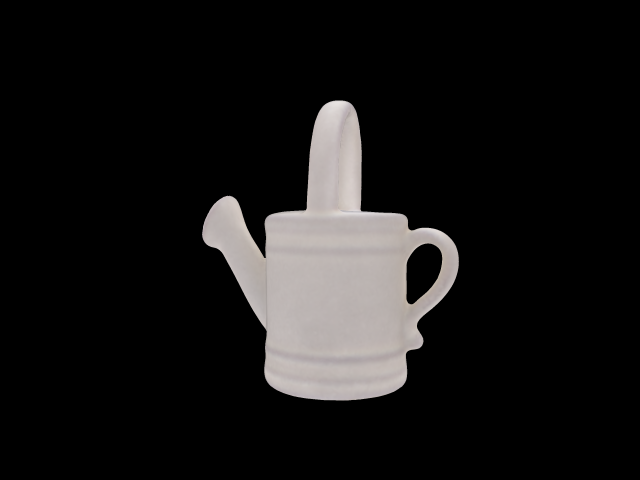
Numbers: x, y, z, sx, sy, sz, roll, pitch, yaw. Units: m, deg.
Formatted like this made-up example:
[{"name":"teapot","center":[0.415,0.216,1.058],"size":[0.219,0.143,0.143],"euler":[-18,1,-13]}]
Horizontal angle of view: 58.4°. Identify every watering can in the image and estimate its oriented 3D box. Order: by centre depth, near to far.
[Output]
[{"name":"watering can","center":[0.003,0.002,0.398],"size":[0.173,0.194,0.101],"euler":[0,2,-5]}]
